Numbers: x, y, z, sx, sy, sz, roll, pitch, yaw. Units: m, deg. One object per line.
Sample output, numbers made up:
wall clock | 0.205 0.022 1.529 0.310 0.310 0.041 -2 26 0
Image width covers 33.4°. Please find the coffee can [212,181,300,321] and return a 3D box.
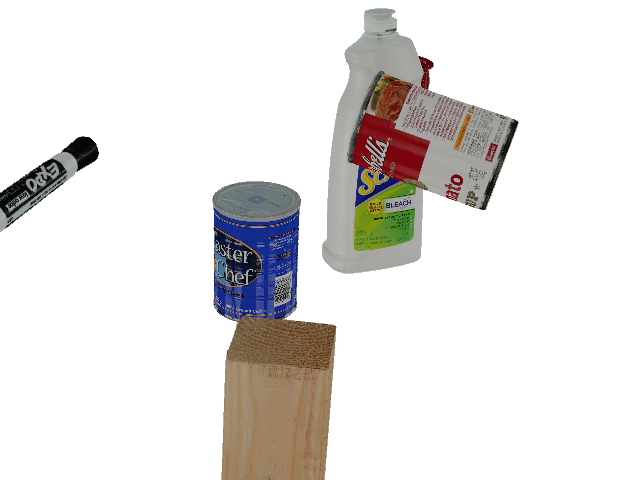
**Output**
coffee can | -0.076 0.013 1.268 0.103 0.140 0.103 2 26 -1

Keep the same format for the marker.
marker | -0.173 -0.035 0.656 0.020 0.020 0.121 0 28 25

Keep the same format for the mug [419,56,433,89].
mug | 0.092 -0.177 1.277 0.093 0.081 0.117 20 28 33

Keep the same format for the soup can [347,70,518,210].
soup can | 0.078 -0.069 0.740 0.102 0.068 0.068 21 3 8

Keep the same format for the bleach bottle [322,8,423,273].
bleach bottle | 0.051 -0.097 1.042 0.102 0.251 0.068 -9 24 -17

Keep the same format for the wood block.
wood block | -0.039 0.183 0.962 0.090 0.206 0.090 5 22 3
